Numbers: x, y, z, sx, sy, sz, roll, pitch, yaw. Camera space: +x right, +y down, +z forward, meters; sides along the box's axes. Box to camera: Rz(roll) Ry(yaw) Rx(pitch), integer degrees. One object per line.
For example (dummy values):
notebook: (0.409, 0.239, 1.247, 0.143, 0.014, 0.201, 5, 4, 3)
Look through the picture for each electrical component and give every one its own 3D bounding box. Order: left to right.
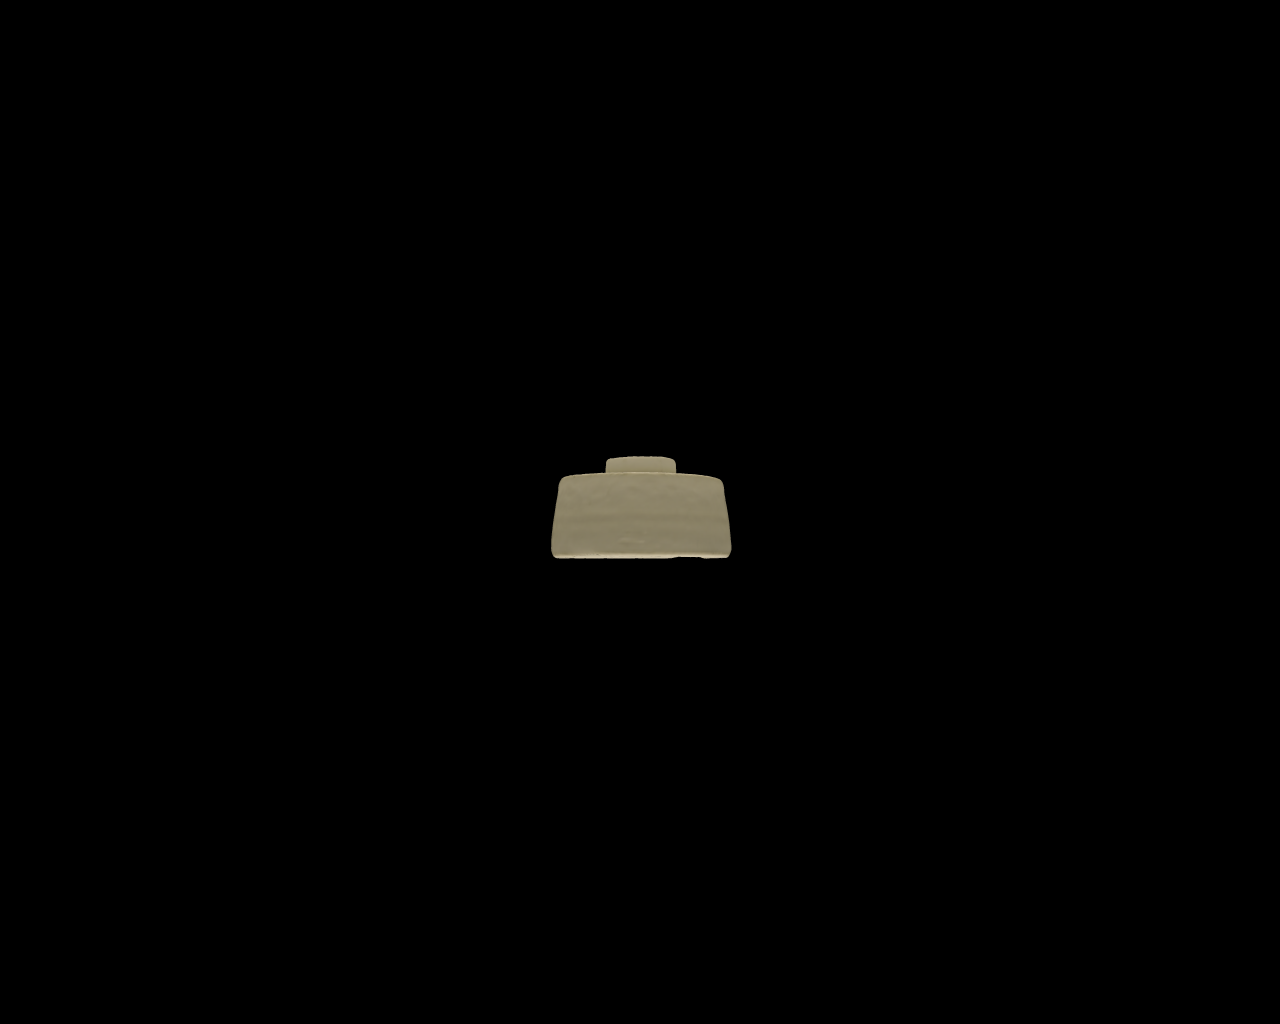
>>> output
electrical component: (0.001, -0.003, 0.650, 0.108, 0.060, 0.108, 0, -3, 0)
